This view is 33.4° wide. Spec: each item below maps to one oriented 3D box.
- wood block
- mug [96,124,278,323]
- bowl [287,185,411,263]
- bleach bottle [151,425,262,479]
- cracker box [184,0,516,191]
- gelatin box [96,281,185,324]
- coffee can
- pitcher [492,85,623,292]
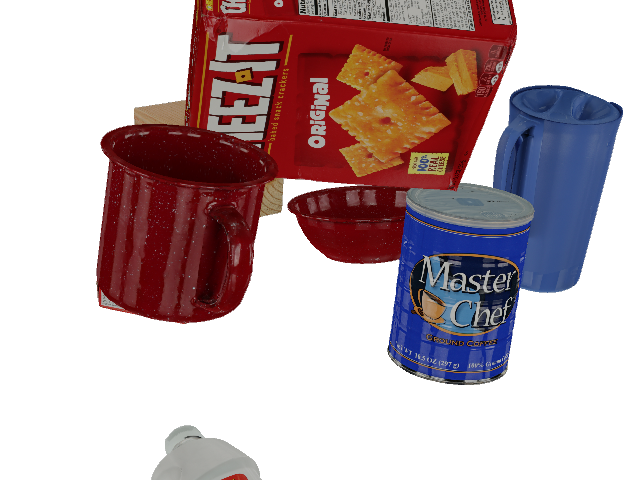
[{"bbox_3d":[-0.137,-0.098,1.277,0.090,0.090,0.206,-13,27,-33],"label":"wood block"},{"bbox_3d":[-0.068,-0.004,0.560,0.093,0.081,0.117,-5,27,-36],"label":"mug"},{"bbox_3d":[0.048,-0.014,1.086,0.162,0.055,0.162,-3,14,0],"label":"bowl"},{"bbox_3d":[-0.067,0.214,0.715,0.102,0.068,0.251,-15,34,-16],"label":"bleach bottle"},{"bbox_3d":[0.014,-0.113,0.763,0.213,0.072,0.164,3,-36,-9],"label":"cracker box"},{"bbox_3d":[-0.142,0.041,0.950,0.089,0.030,0.073,10,20,18],"label":"gelatin box"},{"bbox_3d":[0.113,0.033,0.877,0.103,0.140,0.103,5,19,-2],"label":"coffee can"},{"bbox_3d":[0.277,-0.059,1.315,0.149,0.243,0.145,5,27,2],"label":"pitcher"}]
